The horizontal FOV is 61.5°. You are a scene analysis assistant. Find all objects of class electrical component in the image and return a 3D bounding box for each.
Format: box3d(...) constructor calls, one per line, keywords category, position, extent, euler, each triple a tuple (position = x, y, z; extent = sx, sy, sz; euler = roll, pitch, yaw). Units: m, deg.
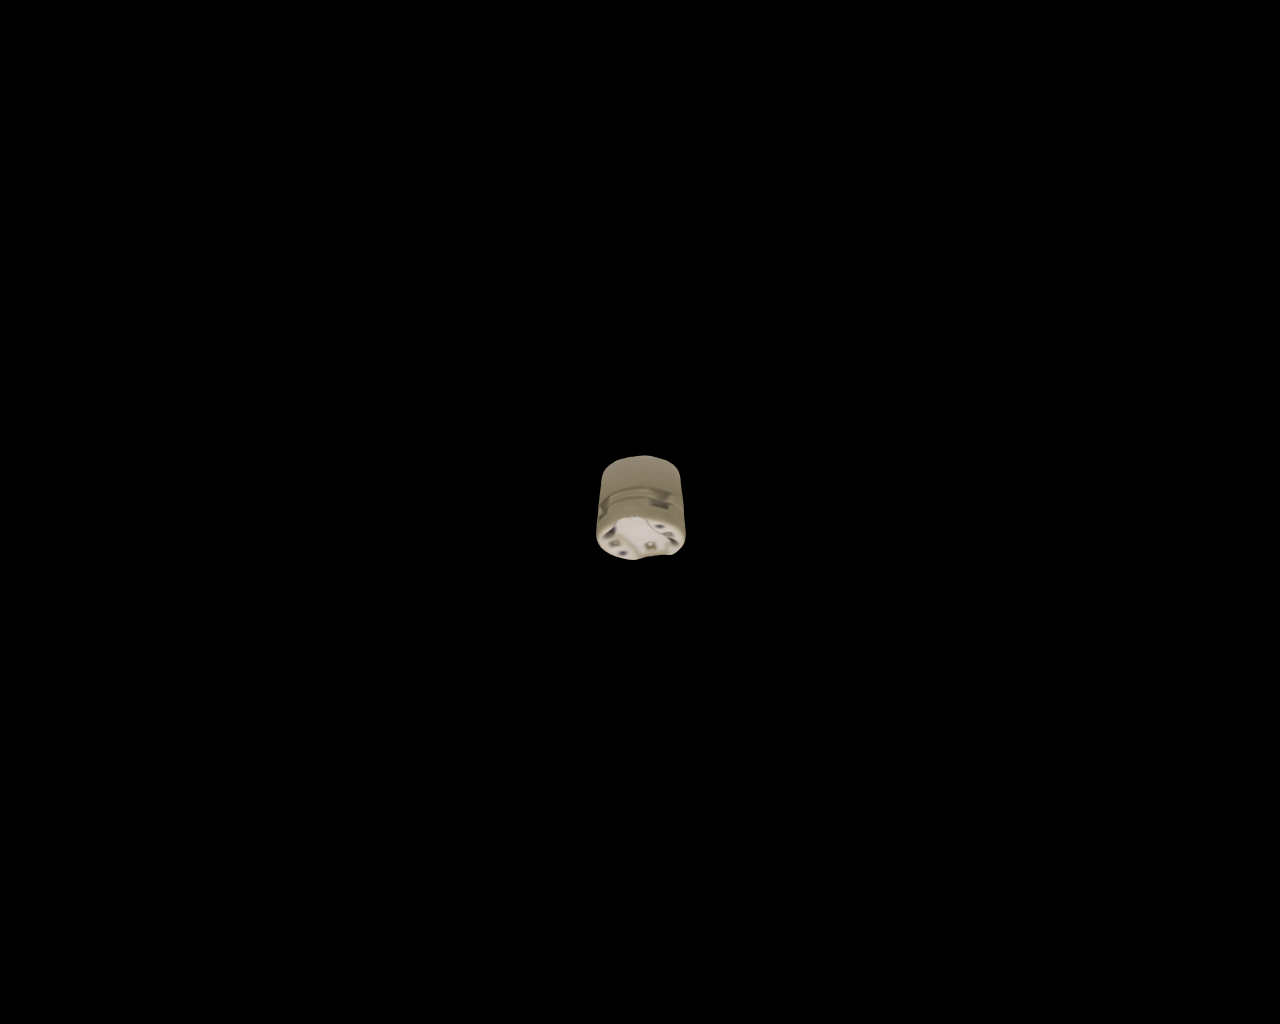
box3d(category="electrical component", position=(0.001, -0.003, 0.650), extent=(0.055, 0.047, 0.055), euler=(0, -31, 0))
